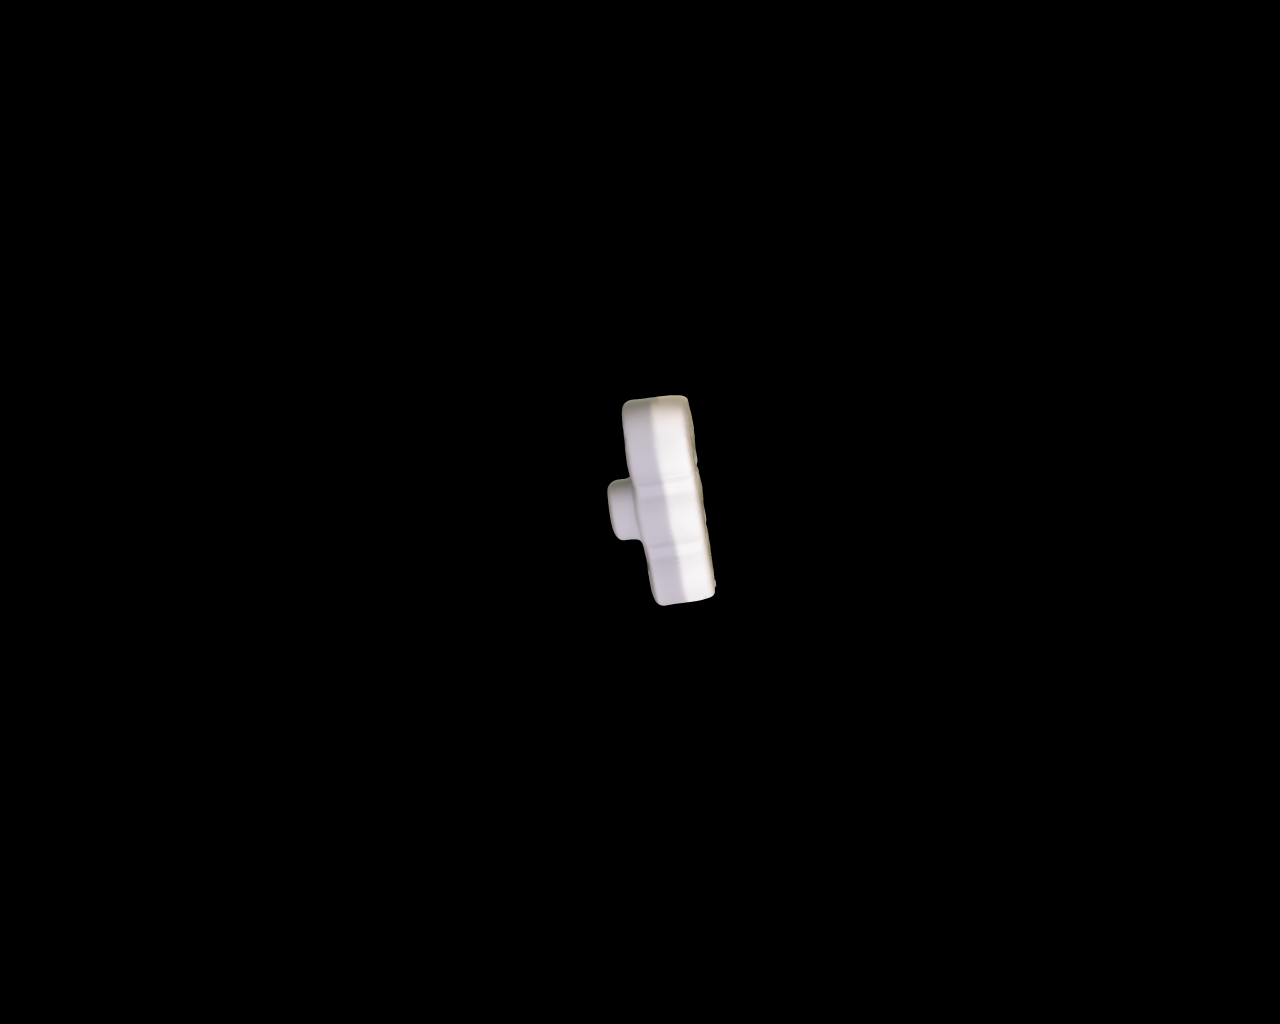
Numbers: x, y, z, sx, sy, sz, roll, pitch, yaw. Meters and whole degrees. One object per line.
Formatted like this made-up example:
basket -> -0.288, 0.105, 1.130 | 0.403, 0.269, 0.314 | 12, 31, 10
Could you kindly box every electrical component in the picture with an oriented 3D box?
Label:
electrical component -> 0.001, -0.003, 0.650 | 0.074, 0.138, 0.052 | -7, 32, 5
